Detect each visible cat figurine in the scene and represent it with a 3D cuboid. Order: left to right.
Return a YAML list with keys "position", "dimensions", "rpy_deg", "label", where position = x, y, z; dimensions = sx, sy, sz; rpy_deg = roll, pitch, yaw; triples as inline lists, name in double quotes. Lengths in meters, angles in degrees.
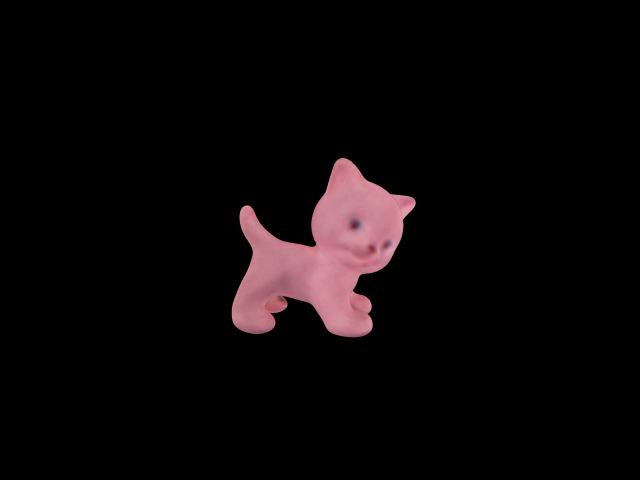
- position: [0.004, 0.001, 0.400]
  dimensions: [0.127, 0.118, 0.067]
  rpy_deg: [1, 11, 4]
  label: "cat figurine"
